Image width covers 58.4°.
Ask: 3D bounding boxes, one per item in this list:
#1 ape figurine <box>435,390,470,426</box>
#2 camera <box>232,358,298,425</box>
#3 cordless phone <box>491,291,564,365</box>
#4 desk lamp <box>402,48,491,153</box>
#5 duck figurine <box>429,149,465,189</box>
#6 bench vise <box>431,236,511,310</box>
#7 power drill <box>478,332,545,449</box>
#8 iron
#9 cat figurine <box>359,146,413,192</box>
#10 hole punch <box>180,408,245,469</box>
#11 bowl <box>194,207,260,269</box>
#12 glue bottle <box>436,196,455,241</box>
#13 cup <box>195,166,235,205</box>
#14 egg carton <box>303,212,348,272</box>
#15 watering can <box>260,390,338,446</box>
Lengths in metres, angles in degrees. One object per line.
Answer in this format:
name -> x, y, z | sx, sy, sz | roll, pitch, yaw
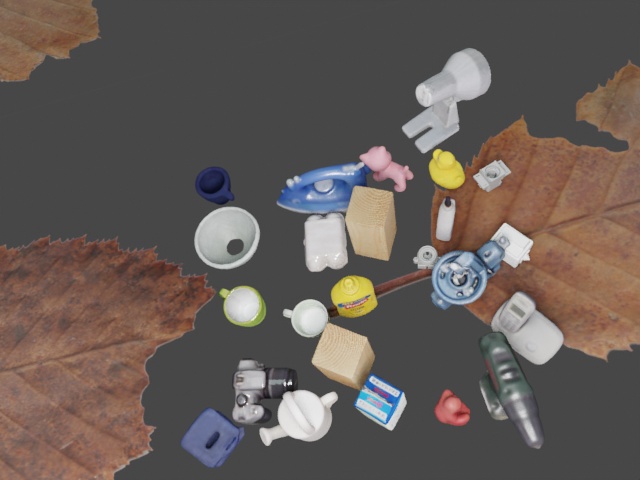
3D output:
ape figurine -> 0.281, 0.356, 1.219 | 0.076, 0.092, 0.078 | -14, 67, 4
camera -> -0.123, 0.338, 1.288 | 0.136, 0.101, 0.143 | -3, 68, 8
cordless phone -> 0.446, 0.180, 1.210 | 0.147, 0.185, 0.094 | 37, 79, 20
desk lamp -> 0.311, -0.349, 1.424 | 0.203, 0.214, 0.117 | -36, 67, -5
duck figurine -> 0.317, -0.183, 1.427 | 0.077, 0.086, 0.104 | -36, 67, -6
bench vise -> 0.326, 0.048, 1.262 | 0.121, 0.220, 0.207 | 31, 77, 19
power drill -> 0.381, 0.307, 1.158 | 0.075, 0.209, 0.229 | -18, 67, 2
iron -> 0.003, -0.139, 1.432 | 0.258, 0.141, 0.118 | -10, 67, 5
cat figurine -> 0.167, -0.190, 1.438 | 0.127, 0.118, 0.067 | 25, 75, 18
hole punch -> -0.236, 0.439, 1.272 | 0.101, 0.091, 0.109 | 34, 78, 20
bowl -> -0.226, 0.004, 1.450 | 0.167, 0.075, 0.167 | -3, 68, 8
glue bottle -> 0.296, -0.062, 1.336 | 0.037, 0.173, 0.078 | 10, 71, 14
cup -> -0.258, -0.126, 1.495 | 0.117, 0.095, 0.092 | 35, 78, 20
egg carton -> 0.013, 0.005, 1.413 | 0.107, 0.069, 0.150 | -7, 68, 7
watering can -> -0.043, 0.375, 1.209 | 0.100, 0.194, 0.173 | 34, 78, 20
